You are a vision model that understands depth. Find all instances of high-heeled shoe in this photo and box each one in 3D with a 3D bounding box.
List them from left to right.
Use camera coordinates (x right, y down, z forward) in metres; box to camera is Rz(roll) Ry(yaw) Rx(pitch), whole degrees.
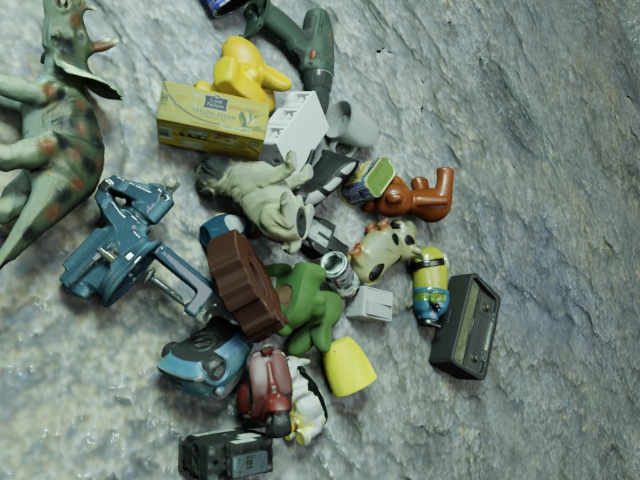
[{"bbox_3d":[0.006,-0.098,1.034,0.248,0.086,0.145,-4,115,-63],"label":"high-heeled shoe"}]

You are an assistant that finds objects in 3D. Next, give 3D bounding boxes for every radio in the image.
[{"bbox_3d":[0.344,0.205,1.255,0.131,0.073,0.229,37,61,-27],"label":"radio"}]

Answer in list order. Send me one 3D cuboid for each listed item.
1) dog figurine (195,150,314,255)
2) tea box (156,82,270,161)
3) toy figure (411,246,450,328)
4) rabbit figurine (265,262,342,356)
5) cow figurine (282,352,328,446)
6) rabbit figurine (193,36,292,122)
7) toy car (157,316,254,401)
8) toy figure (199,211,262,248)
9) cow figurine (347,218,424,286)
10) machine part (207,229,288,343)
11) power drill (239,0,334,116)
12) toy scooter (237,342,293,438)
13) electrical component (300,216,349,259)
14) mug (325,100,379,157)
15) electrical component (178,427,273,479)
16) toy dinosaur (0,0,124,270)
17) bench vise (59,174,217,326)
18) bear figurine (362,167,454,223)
[{"bbox_3d":[-0.116,-0.060,0.889,0.121,0.191,0.172,47,43,-62],"label":"dog figurine"},{"bbox_3d":[-0.174,-0.190,0.875,0.170,0.098,0.068,9,75,-14],"label":"tea box"},{"bbox_3d":[0.244,0.103,1.194,0.089,0.082,0.180,18,73,-37],"label":"toy figure"},{"bbox_3d":[-0.012,0.125,0.968,0.170,0.121,0.159,24,59,-49],"label":"rabbit figurine"},{"bbox_3d":[-0.037,0.264,0.949,0.098,0.068,0.167,-22,98,-44],"label":"cow figurine"},{"bbox_3d":[-0.133,-0.289,0.956,0.162,0.122,0.173,15,54,-29],"label":"rabbit figurine"},{"bbox_3d":[-0.170,0.195,0.848,0.161,0.109,0.102,-36,129,-53],"label":"toy car"},{"bbox_3d":[-0.134,-0.022,0.936,0.154,0.058,0.064,-19,103,-40],"label":"toy figure"},{"bbox_3d":[0.139,0.023,1.124,0.195,0.086,0.127,-41,109,-32],"label":"cow figurine"},{"bbox_3d":[-0.113,0.068,0.838,0.056,0.179,0.179,-27,101,3],"label":"machine part"},{"bbox_3d":[-0.054,-0.376,1.054,0.207,0.086,0.232,19,69,-30],"label":"power drill"},{"bbox_3d":[-0.088,0.230,0.847,0.075,0.184,0.135,-4,80,-22],"label":"toy scooter"},{"bbox_3d":[-0.002,-0.003,1.041,0.119,0.048,0.075,31,65,-31],"label":"electrical component"},{"bbox_3d":[0.069,-0.221,1.123,0.107,0.081,0.109,17,90,-40],"label":"mug"},{"bbox_3d":[-0.138,0.326,0.816,0.115,0.134,0.058,3,80,-36],"label":"electrical component"},{"bbox_3d":[-0.355,-0.131,0.721,0.192,0.131,0.404,1,75,-34],"label":"toy dinosaur"},{"bbox_3d":[-0.242,0.026,0.788,0.240,0.129,0.223,40,66,-4],"label":"bench vise"},{"bbox_3d":[0.193,-0.103,1.174,0.196,0.120,0.132,11,71,-31],"label":"bear figurine"}]
